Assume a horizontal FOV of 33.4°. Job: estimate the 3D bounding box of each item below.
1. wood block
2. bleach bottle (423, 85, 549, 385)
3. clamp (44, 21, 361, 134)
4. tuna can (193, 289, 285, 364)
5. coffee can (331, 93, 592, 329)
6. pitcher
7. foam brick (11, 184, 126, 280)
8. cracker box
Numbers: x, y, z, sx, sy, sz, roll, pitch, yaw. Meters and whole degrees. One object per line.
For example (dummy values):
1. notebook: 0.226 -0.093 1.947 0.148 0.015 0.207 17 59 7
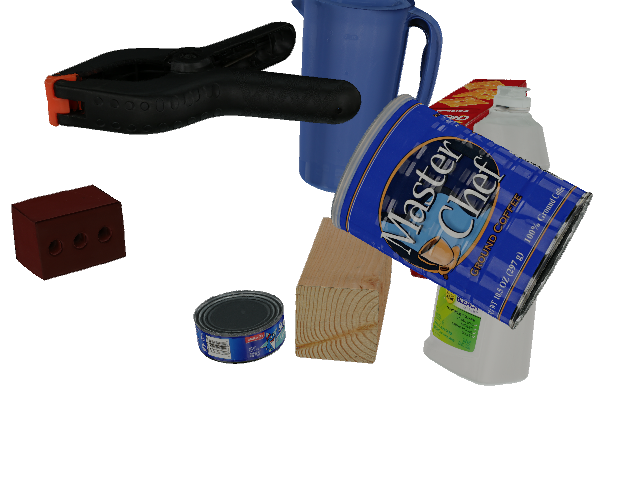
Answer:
1. wood block: 0.031 0.052 1.239 0.091 0.090 0.206 4 23 7
2. bleach bottle: 0.148 -0.008 0.925 0.068 0.251 0.103 -3 15 -28
3. clamp: -0.072 -0.096 0.620 0.171 0.039 0.120 -3 25 -12
4. tuna can: -0.076 0.082 1.013 0.086 0.034 0.086 -4 25 2
5. coffee can: 0.092 -0.020 0.709 0.140 0.103 0.102 31 8 15
6. pitcher: 0.046 -0.183 1.303 0.144 0.243 0.149 -8 28 -26
7. foam brick: -0.210 -0.008 0.890 0.078 0.053 0.051 -18 31 -33
8. cracker box: 0.157 -0.069 1.120 0.072 0.164 0.213 5 21 26
